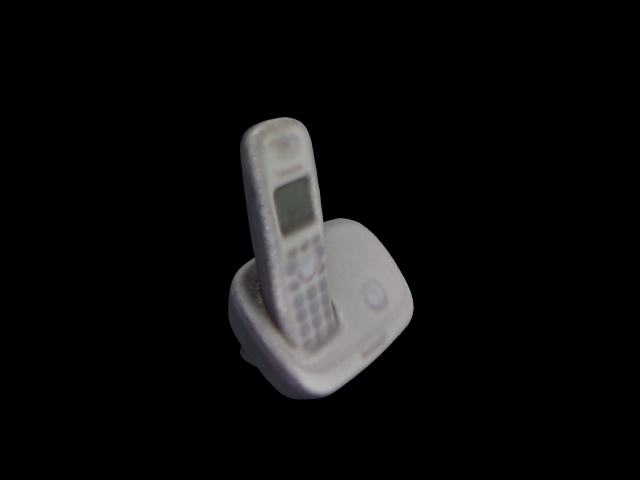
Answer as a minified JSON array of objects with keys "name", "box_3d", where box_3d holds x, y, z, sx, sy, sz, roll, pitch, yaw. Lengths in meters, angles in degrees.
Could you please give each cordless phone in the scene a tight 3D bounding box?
[{"name":"cordless phone","box_3d":[0.004,0.001,0.400,0.093,0.185,0.148,18,32,32]}]
